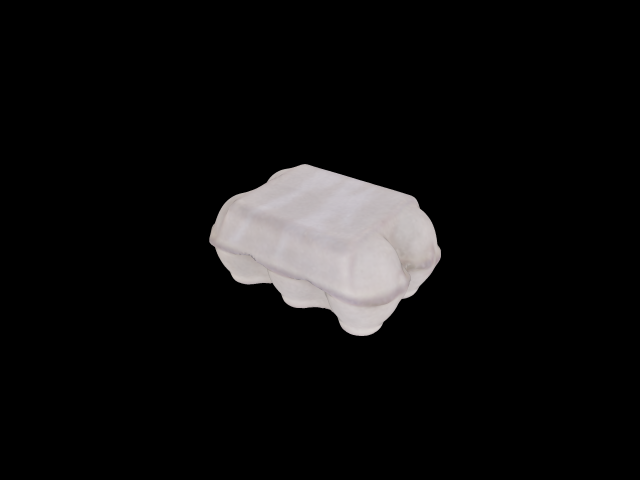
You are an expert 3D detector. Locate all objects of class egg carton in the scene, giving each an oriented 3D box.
[{"bbox_3d":[0.004,0.001,0.400,0.149,0.069,0.107,20,36,29],"label":"egg carton"}]
